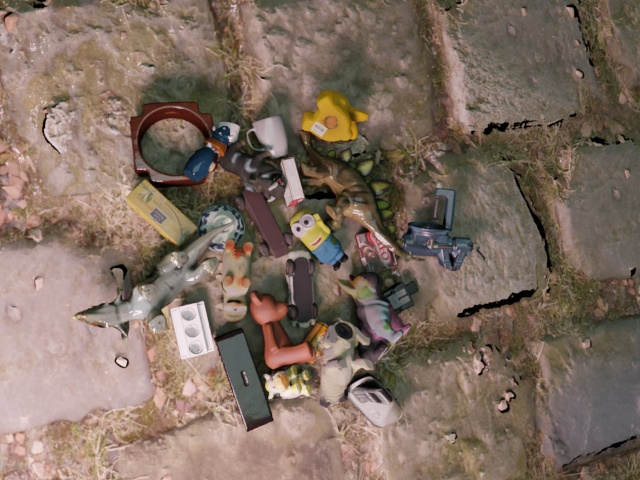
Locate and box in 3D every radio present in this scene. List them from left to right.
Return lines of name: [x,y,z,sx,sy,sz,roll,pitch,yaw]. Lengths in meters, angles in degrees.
radio: [-0.186,0.327,1.288,0.073,0.131,0.229,-18,88,-15]

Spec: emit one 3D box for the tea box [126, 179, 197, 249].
tea box: [-0.383,-0.059,1.305,0.169,0.098,0.068,42,74,-4]

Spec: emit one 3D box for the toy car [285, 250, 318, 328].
toy car: [-0.049,0.127,1.389,0.073,0.056,0.201,-2,85,-21]

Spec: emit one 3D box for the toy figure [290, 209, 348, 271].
toy figure: [-0.006,-0.002,1.404,0.180,0.089,0.082,45,78,-13]

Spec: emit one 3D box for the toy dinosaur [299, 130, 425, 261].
toy dinosaur: [0.093,-0.111,1.417,0.198,0.105,0.471,-31,85,-17]

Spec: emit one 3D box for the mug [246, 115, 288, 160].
mug: [-0.133,-0.262,1.404,0.109,0.081,0.107,-22,98,-21]

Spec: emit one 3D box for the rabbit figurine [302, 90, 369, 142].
rabbit figurine: [0.047,-0.342,1.428,0.162,0.121,0.173,22,35,-12]

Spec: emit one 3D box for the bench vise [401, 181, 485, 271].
bench vise: [0.337,-0.039,1.463,0.224,0.129,0.240,6,100,6]

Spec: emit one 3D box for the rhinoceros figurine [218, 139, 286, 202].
rhinoceros figurine: [-0.167,-0.173,1.360,0.190,0.073,0.112,32,58,6]

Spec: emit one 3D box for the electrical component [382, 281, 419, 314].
electrical component: [0.222,0.153,1.458,0.119,0.048,0.074,-24,90,-14]

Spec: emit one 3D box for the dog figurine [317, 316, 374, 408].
dog figurine: [0.035,0.309,1.353,0.121,0.190,0.172,15,44,-18]

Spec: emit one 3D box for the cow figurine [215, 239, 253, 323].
cow figurine: [-0.211,0.108,1.327,0.085,0.127,0.195,4,68,-13]

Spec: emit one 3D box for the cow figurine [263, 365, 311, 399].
cow figurine: [-0.092,0.346,1.291,0.098,0.167,0.068,-18,65,16]

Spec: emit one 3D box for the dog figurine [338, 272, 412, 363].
dog figurine: [0.121,0.190,1.398,0.219,0.108,0.191,48,117,18]

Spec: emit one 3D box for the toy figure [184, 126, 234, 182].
toy figure: [-0.265,-0.210,1.288,0.064,0.058,0.154,40,70,-15]

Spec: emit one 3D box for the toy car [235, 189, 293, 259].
toy car: [-0.144,-0.046,1.387,0.089,0.053,0.202,-26,86,-26]

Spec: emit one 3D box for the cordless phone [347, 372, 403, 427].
cordless phone: [0.157,0.404,1.340,0.089,0.184,0.146,-42,94,-20]

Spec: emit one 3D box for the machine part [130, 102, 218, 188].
machine part: [-0.363,-0.235,1.339,0.201,0.087,0.201,-6,85,-16]

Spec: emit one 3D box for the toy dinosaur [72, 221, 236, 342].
toy dinosaur: [-0.369,0.099,1.267,0.405,0.192,0.131,-43,115,-33]

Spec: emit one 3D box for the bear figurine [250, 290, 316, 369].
bear figurine: [-0.095,0.210,1.312,0.132,0.120,0.196,-14,70,1]
